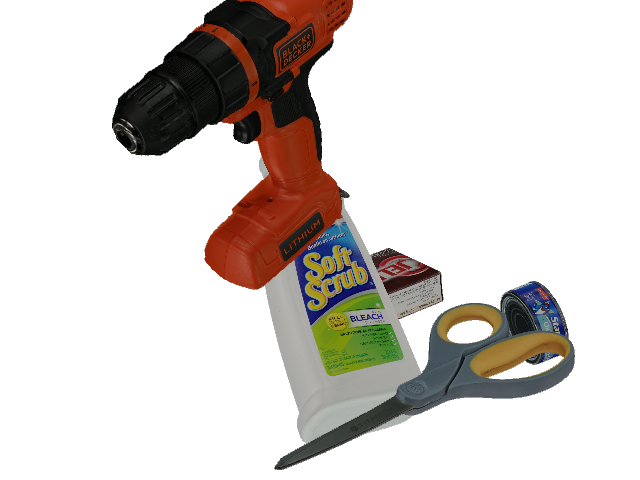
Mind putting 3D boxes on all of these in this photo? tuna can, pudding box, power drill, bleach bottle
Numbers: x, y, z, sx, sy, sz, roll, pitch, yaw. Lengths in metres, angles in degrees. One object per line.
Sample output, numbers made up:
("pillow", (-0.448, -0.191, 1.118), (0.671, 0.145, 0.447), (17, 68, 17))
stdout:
("tuna can", (0.229, 0.089, 1.148), (0.033, 0.086, 0.086), (-19, 5, -15))
("pudding box", (0.052, 0.050, 1.065), (0.113, 0.039, 0.090), (-22, 24, -25))
("power drill", (-0.045, -0.059, 0.665), (0.057, 0.188, 0.184), (30, 54, 28))
("bleach bottle", (-0.006, 0.031, 0.850), (0.102, 0.251, 0.068), (-8, -33, -23))

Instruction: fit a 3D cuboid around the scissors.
("scissors", (0.053, 0.079, 0.627), (0.201, 0.016, 0.096), (-12, 31, -18))
